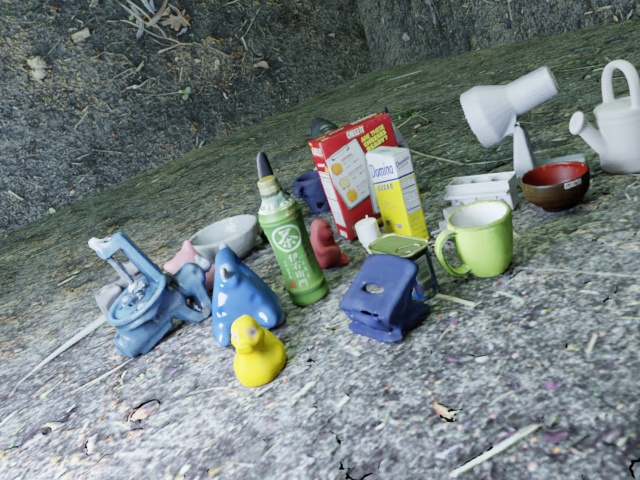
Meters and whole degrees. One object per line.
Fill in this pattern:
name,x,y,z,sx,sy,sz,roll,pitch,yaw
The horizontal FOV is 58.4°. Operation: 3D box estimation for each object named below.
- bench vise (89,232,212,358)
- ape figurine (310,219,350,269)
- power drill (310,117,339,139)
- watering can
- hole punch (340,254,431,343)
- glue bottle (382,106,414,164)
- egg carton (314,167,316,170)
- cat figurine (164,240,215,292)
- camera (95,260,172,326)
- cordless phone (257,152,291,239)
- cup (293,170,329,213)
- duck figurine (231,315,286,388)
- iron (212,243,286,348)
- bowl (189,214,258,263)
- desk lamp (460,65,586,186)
bench vise,-0.300,0.068,1.004,0.121,0.220,0.208,-4,25,36
ape figurine,0.010,0.004,1.073,0.076,0.092,0.078,-12,22,20
power drill,0.038,-0.177,1.342,0.075,0.209,0.229,-21,20,-5
watering can,0.539,-0.223,1.026,0.173,0.194,0.100,-27,22,-20
hole punch,0.087,0.080,0.808,0.101,0.091,0.108,-33,24,-32
glue bottle,0.186,-0.256,1.463,0.078,0.173,0.037,-30,23,-27
egg carton,0.034,-0.162,1.509,0.107,0.069,0.150,-17,20,7
cat figurine,-0.234,0.054,1.126,0.127,0.118,0.067,-12,22,20
camera,-0.358,0.099,1.150,0.136,0.101,0.143,1,29,44
cordless phone,-0.121,-0.105,1.336,0.094,0.185,0.147,-18,20,4
cup,-0.015,-0.107,1.375,0.091,0.095,0.118,-3,26,38
duck figurine,-0.095,0.146,0.813,0.077,0.086,0.104,-16,21,8
iron,-0.143,0.072,0.965,0.118,0.142,0.258,-21,20,-5
bowl,-0.207,0.010,1.278,0.167,0.075,0.167,-17,20,7
desk lamp,0.394,-0.217,1.115,0.202,0.214,0.118,-9,23,26
